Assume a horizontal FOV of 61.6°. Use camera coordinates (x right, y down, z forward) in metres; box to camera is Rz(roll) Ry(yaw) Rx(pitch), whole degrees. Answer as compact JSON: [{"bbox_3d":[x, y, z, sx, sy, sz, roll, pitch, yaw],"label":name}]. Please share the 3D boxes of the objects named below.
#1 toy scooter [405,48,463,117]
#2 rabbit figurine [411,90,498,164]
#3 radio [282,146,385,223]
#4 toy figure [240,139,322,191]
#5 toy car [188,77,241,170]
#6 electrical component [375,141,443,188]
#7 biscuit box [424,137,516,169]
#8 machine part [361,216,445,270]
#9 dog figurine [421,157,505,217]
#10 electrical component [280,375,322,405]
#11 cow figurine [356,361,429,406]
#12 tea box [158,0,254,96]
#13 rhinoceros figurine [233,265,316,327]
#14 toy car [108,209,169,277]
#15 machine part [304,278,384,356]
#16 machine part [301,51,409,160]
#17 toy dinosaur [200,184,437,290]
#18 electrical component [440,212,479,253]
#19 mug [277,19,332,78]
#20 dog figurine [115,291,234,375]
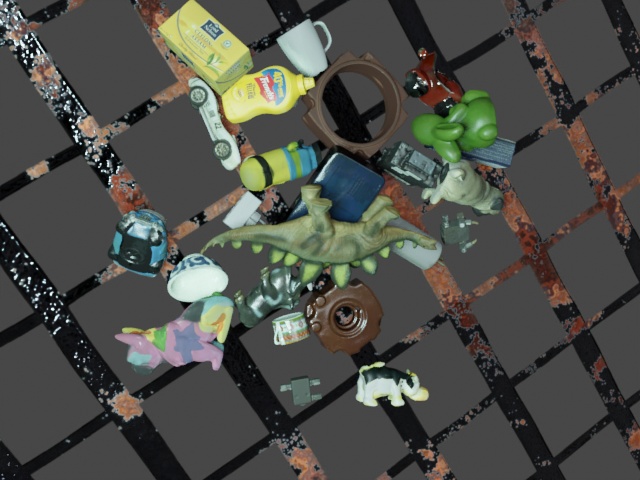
[{"bbox_3d":[0.259,-0.355,1.208,0.183,0.075,0.135,22,60,-35],"label":"toy scooter"},{"bbox_3d":[0.281,-0.227,1.141,0.170,0.159,0.121,-4,129,9],"label":"rabbit figurine"},{"bbox_3d":[0.022,-0.077,1.141,0.131,0.073,0.229,32,106,-13],"label":"radio"},{"bbox_3d":[-0.082,-0.160,1.140,0.180,0.089,0.082,-16,91,-9],"label":"toy figure"},{"bbox_3d":[-0.219,-0.240,1.112,0.056,0.073,0.201,-24,98,-8],"label":"toy car"},{"bbox_3d":[0.199,-0.163,1.182,0.115,0.134,0.058,27,87,-15],"label":"electrical component"},{"bbox_3d":[0.348,-0.220,1.251,0.203,0.059,0.062,13,92,-14],"label":"biscuit box"},{"bbox_3d":[0.188,-0.003,1.212,0.243,0.079,0.079,30,86,-17],"label":"machine part"},{"bbox_3d":[0.348,-0.114,1.205,0.191,0.172,0.121,18,100,-6],"label":"dog figurine"},{"bbox_3d":[-0.043,0.341,1.211,0.094,0.021,0.063,-6,95,-13],"label":"electrical component"},{"bbox_3d":[0.170,0.328,1.240,0.167,0.068,0.098,1,87,-14],"label":"cow figurine"},{"bbox_3d":[-0.227,-0.385,1.078,0.170,0.068,0.098,42,82,11],"label":"tea box"},{"bbox_3d":[-0.097,0.114,1.161,0.190,0.073,0.112,-34,99,-9],"label":"rhinoceros figurine"},{"bbox_3d":[-0.353,-0.008,1.076,0.109,0.161,0.103,19,44,-7],"label":"toy car"},{"bbox_3d":[0.057,0.170,1.208,0.179,0.056,0.179,-1,94,-14],"label":"machine part"},{"bbox_3d":[0.077,-0.289,1.172,0.201,0.087,0.201,44,84,-10],"label":"machine part"},{"bbox_3d":[-0.002,-0.003,1.076,0.472,0.105,0.198,8,116,0],"label":"toy dinosaur"},{"bbox_3d":[0.322,-0.018,1.246,0.078,0.045,0.102,-12,129,-5],"label":"electrical component"},{"bbox_3d":[-0.023,-0.409,1.151,0.109,0.081,0.107,-36,111,-17],"label":"mug"},{"bbox_3d":[-0.298,0.188,1.104,0.219,0.108,0.191,12,91,-11],"label":"dog figurine"}]
